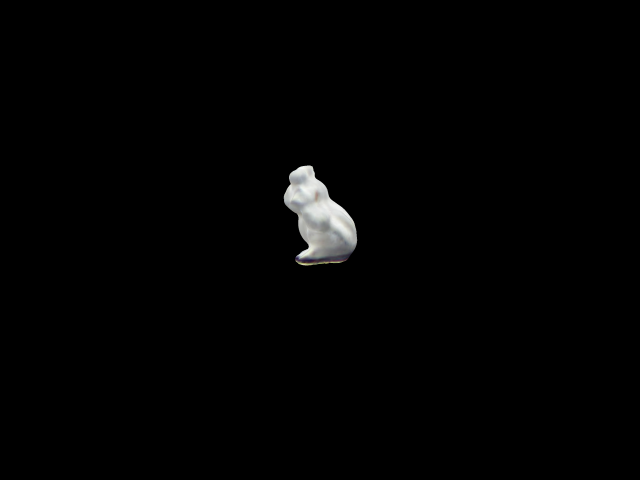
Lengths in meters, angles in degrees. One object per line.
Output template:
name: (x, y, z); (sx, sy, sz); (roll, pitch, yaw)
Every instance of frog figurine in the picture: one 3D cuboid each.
frog figurine: (0.003, -0.043, 0.850); (0.122, 0.159, 0.138); (2, 5, 20)
